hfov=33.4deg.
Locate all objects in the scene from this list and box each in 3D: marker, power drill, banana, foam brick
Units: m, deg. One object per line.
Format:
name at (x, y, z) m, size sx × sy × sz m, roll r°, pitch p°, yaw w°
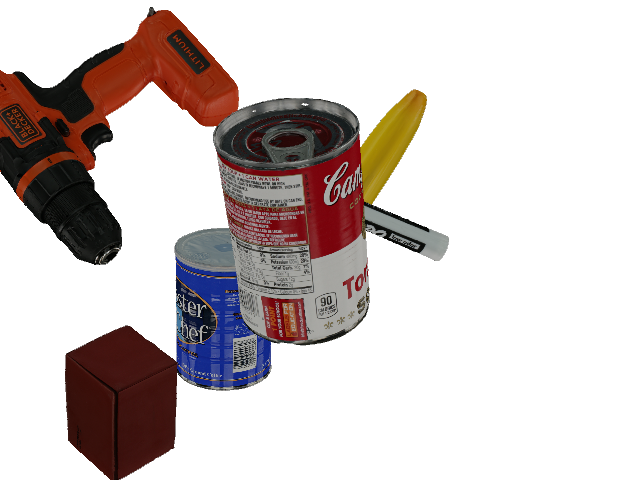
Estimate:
marker at (0.029, -0.017, 0.720) m, size 0.121 × 0.020 × 0.020 m, roll 23°, pitch -5°, yaw -11°
power drill at (-0.157, -0.088, 0.818) m, size 0.187 × 0.184 × 0.057 m, roll -32°, pitch -16°, yaw -28°
banana at (0.034, -0.045, 0.928) m, size 0.037 × 0.197 × 0.070 m, roll 36°, pitch -22°, yaw -8°
foam brick at (-0.130, 0.105, 0.695) m, size 0.053 × 0.078 × 0.051 m, roll 32°, pitch 40°, yaw 33°

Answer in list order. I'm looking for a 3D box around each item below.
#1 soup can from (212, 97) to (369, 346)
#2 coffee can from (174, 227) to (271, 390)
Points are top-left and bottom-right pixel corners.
soup can at (-0.012, -0.008, 0.516) m, size 0.068 × 0.102 × 0.068 m, roll -4°, pitch 32°, yaw 2°
coffee can at (-0.100, 0.070, 1.112) m, size 0.103 × 0.140 × 0.103 m, roll 2°, pitch 22°, yaw -1°
